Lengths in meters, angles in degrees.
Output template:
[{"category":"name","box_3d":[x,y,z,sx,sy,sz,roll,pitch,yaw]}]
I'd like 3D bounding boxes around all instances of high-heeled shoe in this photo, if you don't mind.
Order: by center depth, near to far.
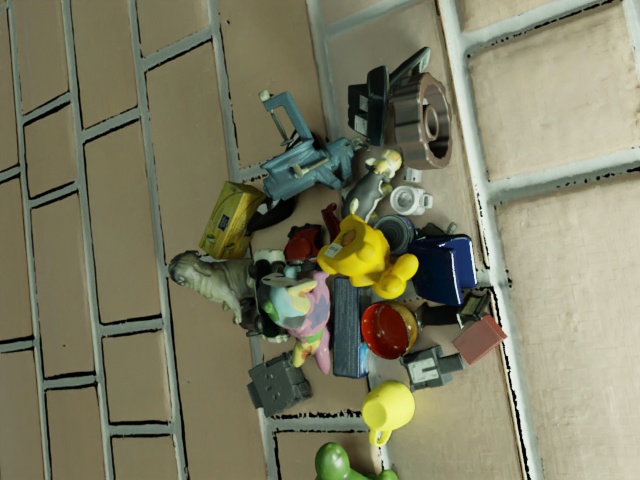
[{"category":"high-heeled shoe","box_3d":[-0.094,-0.132,1.184,0.249,0.086,0.145,-34,69,21]}]

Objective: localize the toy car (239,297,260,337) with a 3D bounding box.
[{"category":"toy car","box_3d":[-0.103,0.159,1.195,0.202,0.053,0.089,-16,77,31]}]

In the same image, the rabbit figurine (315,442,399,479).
[{"category":"rabbit figurine","box_3d":[0.054,0.472,1.057,0.170,0.121,0.159,50,135,6]}]

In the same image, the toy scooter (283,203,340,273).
[{"category":"toy scooter","box_3d":[-0.002,-0.003,1.125,0.184,0.075,0.135,-10,85,27]}]

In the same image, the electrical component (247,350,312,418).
[{"category":"electrical component","box_3d":[-0.096,0.320,1.182,0.134,0.058,0.115,-34,70,25]}]

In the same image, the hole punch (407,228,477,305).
[{"category":"hole punch","box_3d":[0.214,0.054,0.971,0.116,0.092,0.142,-4,110,31]}]

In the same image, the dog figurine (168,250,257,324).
[{"category":"dog figurine","box_3d":[-0.210,0.064,1.164,0.172,0.190,0.121,-52,33,-17]}]

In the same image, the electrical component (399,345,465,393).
[{"category":"electrical component","box_3d":[0.215,0.235,1.004,0.119,0.047,0.075,-27,75,27]}]

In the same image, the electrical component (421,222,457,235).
[{"category":"electrical component","box_3d":[0.218,-0.002,1.024,0.063,0.021,0.094,41,110,25]}]

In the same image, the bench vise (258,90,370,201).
[{"category":"bench vise","box_3d":[-0.036,-0.195,1.062,0.224,0.129,0.240,-27,99,7]}]

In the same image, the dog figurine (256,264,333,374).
[{"category":"dog figurine","box_3d":[-0.038,0.167,1.060,0.109,0.191,0.219,2,105,30]}]

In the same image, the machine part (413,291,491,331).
[{"category":"machine part","box_3d":[0.240,0.132,0.984,0.139,0.084,0.039,-16,113,38]}]

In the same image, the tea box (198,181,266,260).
[{"category":"tea box","box_3d":[-0.197,-0.042,1.229,0.068,0.098,0.169,32,106,29]}]

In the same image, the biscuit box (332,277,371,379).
[{"category":"biscuit box","box_3d":[0.064,0.175,1.088,0.063,0.059,0.202,1,88,30]}]

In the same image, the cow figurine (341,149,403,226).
[{"category":"cow figurine","box_3d":[0.098,-0.103,1.052,0.068,0.098,0.167,33,110,20]}]

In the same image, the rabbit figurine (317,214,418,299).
[{"category":"rabbit figurine","box_3d":[0.108,0.047,0.997,0.163,0.173,0.122,10,58,53]}]

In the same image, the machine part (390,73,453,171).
[{"category":"machine part","box_3d":[0.187,-0.209,0.967,0.056,0.179,0.179,-4,87,34]}]

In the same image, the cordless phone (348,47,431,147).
[{"category":"cordless phone","box_3d":[0.144,-0.284,1.041,0.089,0.146,0.184,39,68,23]}]

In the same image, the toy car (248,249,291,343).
[{"category":"toy car","box_3d":[-0.101,0.118,1.128,0.074,0.056,0.201,-2,98,30]}]
